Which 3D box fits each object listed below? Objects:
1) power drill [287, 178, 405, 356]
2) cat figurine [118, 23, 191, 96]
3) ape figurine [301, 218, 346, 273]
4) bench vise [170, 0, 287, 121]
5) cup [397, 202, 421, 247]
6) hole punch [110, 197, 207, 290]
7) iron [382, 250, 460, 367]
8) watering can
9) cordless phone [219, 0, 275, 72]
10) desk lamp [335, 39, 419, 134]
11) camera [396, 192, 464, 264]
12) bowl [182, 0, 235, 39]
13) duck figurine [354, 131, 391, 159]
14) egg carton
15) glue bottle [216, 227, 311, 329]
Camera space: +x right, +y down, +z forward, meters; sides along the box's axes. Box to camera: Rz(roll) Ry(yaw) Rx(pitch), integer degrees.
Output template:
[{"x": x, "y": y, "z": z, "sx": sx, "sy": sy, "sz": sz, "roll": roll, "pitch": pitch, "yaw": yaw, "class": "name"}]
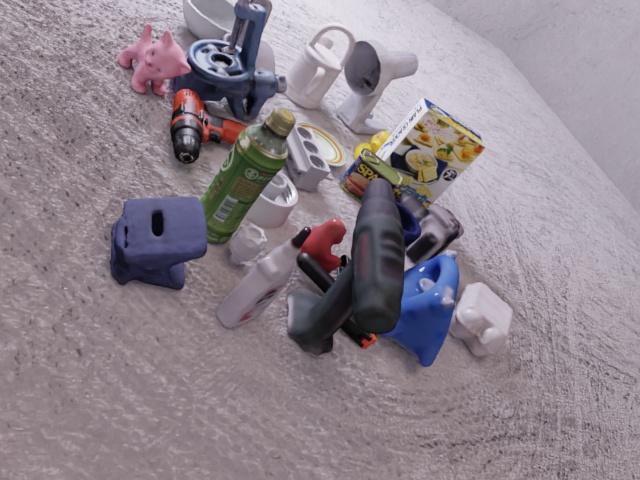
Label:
[{"x": 0.039, "y": 0.049, "z": 0.776, "sx": 0.076, "sy": 0.208, "sz": 0.229, "roll": 24, "pitch": 36, "yaw": -25, "class": "power drill"}, {"x": -0.274, "y": -0.310, "z": 0.965, "sx": 0.067, "sy": 0.117, "sz": 0.127, "roll": -5, "pitch": 54, "yaw": -49, "class": "cat figurine"}, {"x": 0.008, "y": 0.003, "z": 0.907, "sx": 0.076, "sy": 0.092, "sz": 0.077, "roll": 18, "pitch": 39, "yaw": -31, "class": "ape figurine"}, {"x": -0.142, "y": -0.335, "z": 1.036, "sx": 0.208, "sy": 0.219, "sz": 0.121, "roll": -11, "pitch": 59, "yaw": -51, "class": "bench vise"}, {"x": 0.120, "y": -0.002, "z": 1.026, "sx": 0.092, "sy": 0.094, "sz": 0.117, "roll": 30, "pitch": 34, "yaw": -16, "class": "cup"}, {"x": -0.198, "y": -0.004, "z": 0.703, "sx": 0.101, "sy": 0.091, "sz": 0.108, "roll": 16, "pitch": 40, "yaw": -33, "class": "hole punch"}, {"x": 0.182, "y": 0.081, "z": 0.947, "sx": 0.119, "sy": 0.141, "sz": 0.258, "roll": 37, "pitch": 33, "yaw": -5, "class": "iron"}, {"x": 0.000, "y": -0.405, "z": 1.290, "sx": 0.101, "sy": 0.193, "sz": 0.172, "roll": 12, "pitch": 42, "yaw": -37, "class": "watering can"}, {"x": -0.126, "y": -0.398, "z": 1.159, "sx": 0.094, "sy": 0.184, "sz": 0.148, "roll": 52, "pitch": 34, "yaw": 17, "class": "cordless phone"}, {"x": 0.126, "y": -0.364, "z": 1.353, "sx": 0.204, "sy": 0.213, "sz": 0.117, "roll": -8, "pitch": 56, "yaw": -50, "class": "desk lamp"}, {"x": 0.213, "y": -0.039, "z": 1.160, "sx": 0.136, "sy": 0.100, "sz": 0.143, "roll": 49, "pitch": 33, "yaw": 13, "class": "camera"}, {"x": -0.228, "y": -0.464, "z": 1.236, "sx": 0.168, "sy": 0.074, "sz": 0.167, "roll": 27, "pitch": 35, "yaw": -21, "class": "bowl"}, {"x": 0.131, "y": -0.207, "z": 1.290, "sx": 0.077, "sy": 0.086, "sz": 0.105, "roll": 46, "pitch": 33, "yaw": 8, "class": "duck figurine"}, {"x": 0.297, "y": 0.146, "z": 1.056, "sx": 0.107, "sy": 0.069, "sz": 0.150, "roll": 42, "pitch": 32, "yaw": 2, "class": "egg carton"}, {"x": -0.061, "y": 0.042, "z": 0.713, "sx": 0.037, "sy": 0.173, "sz": 0.078, "roll": 48, "pitch": 33, "yaw": 11, "class": "glue bottle"}]
